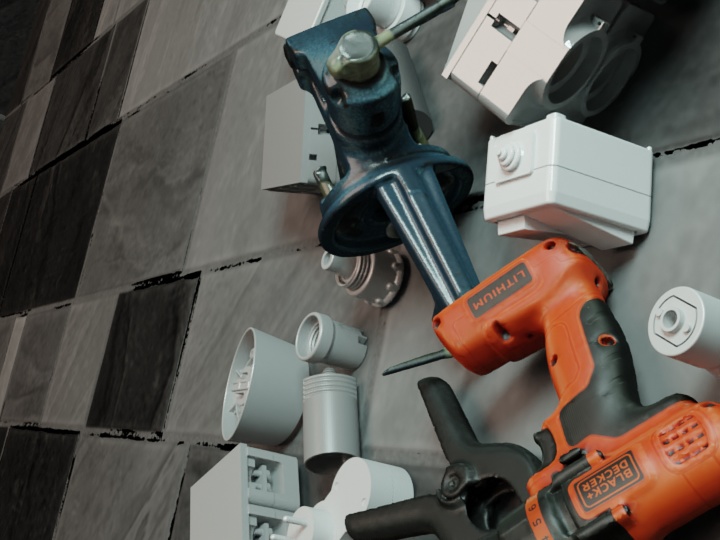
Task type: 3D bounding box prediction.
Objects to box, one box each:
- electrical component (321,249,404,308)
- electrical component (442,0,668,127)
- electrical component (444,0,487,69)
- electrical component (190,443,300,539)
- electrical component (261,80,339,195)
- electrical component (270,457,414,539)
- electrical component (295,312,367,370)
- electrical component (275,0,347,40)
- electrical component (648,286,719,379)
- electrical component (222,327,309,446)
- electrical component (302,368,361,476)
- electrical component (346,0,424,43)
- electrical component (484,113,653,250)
[{"bbox_3d":[0.000,0.000,0.842,0.048,0.062,0.048,-37,44,46],"label":"electrical component"},{"bbox_3d":[0.144,-0.172,0.638,0.060,0.105,0.186,44,115,25],"label":"electrical component"},{"bbox_3d":[0.112,-0.170,0.753,0.061,0.062,0.096,17,88,61],"label":"electrical component"},{"bbox_3d":[-0.088,0.229,0.859,0.089,0.062,0.150,-44,39,39],"label":"electrical component"},{"bbox_3d":[-0.038,-0.114,0.938,0.150,0.062,0.089,-174,87,-73],"label":"electrical component"},{"bbox_3d":[-0.027,0.190,0.766,0.138,0.074,0.052,-57,32,23],"label":"electrical component"},{"bbox_3d":[-0.023,0.059,0.863,0.040,0.046,0.040,-36,44,46],"label":"electrical component"},{"bbox_3d":[-0.033,-0.259,1.063,0.099,0.048,0.100,-66,30,9],"label":"electrical component"},{"bbox_3d":[0.174,0.032,0.526,0.044,0.065,0.044,-37,44,46],"label":"electrical component"},{"bbox_3d":[-0.088,0.103,0.931,0.099,0.064,0.099,-36,44,46],"label":"electrical component"},{"bbox_3d":[-0.023,0.113,0.835,0.043,0.043,0.081,-41,41,42],"label":"electrical component"},{"bbox_3d":[0.022,-0.229,0.945,0.045,0.055,0.045,-36,44,46],"label":"electrical component"},{"bbox_3d":[0.118,-0.048,0.635,0.062,0.096,0.061,-14,67,56],"label":"electrical component"}]
